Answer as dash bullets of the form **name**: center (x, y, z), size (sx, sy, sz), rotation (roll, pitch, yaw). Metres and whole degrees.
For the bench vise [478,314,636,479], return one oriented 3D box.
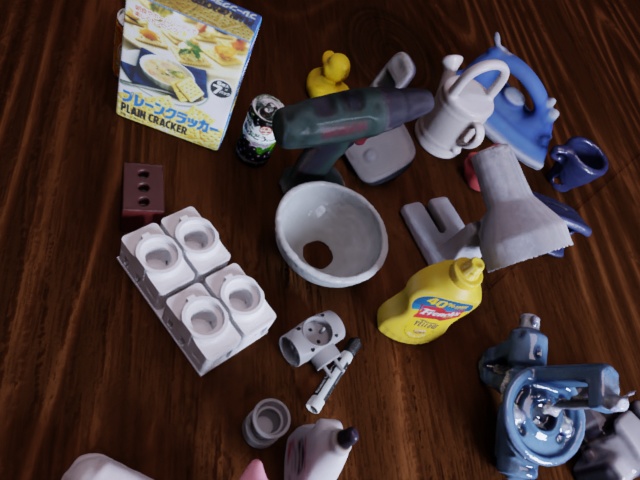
- **bench vise**: center (0.280, 0.179, 0.722), size (0.122, 0.219, 0.207), rotation (1, 59, -23)

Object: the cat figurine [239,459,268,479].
- **cat figurine**: center (-0.076, 0.289, 0.558), size (0.067, 0.117, 0.128), rotation (30, 52, -3)

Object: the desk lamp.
- **desk lamp**: center (0.239, -0.026, 0.842), size (0.118, 0.213, 0.203), rotation (-14, 65, -30)

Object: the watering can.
- **watering can**: center (0.249, -0.247, 1.003), size (0.101, 0.194, 0.172), rotation (-25, 71, -34)

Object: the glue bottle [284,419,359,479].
- **glue bottle**: center (0.003, 0.223, 0.601), size (0.037, 0.173, 0.078), rotation (9, 56, -18)

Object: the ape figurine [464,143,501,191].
- **ape figurine**: center (0.301, -0.136, 1.019), size (0.078, 0.092, 0.076), rotation (37, 52, 2)

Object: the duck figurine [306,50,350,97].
- **duck figurine**: center (0.025, -0.280, 0.994), size (0.078, 0.086, 0.104), rotation (-10, 64, -29)

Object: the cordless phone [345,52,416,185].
- **cordless phone**: center (0.108, -0.190, 0.909), size (0.094, 0.185, 0.147), rotation (-14, 66, -30)

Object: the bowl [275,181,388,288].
- **bowl**: center (0.007, 0.003, 0.809), size (0.168, 0.074, 0.167), rotation (12, 55, -17)

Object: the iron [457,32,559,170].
- **iron**: center (0.380, -0.272, 1.111), size (0.119, 0.141, 0.258), rotation (-31, 75, -36)

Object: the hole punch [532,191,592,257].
- **hole punch**: center (0.404, -0.040, 1.002), size (0.109, 0.091, 0.101), rotation (19, 53, -11)

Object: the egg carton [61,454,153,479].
- **egg carton**: center (-0.189, 0.279, 0.545), size (0.150, 0.069, 0.107), rotation (28, 52, -4)

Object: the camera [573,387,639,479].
- **camera**: center (0.405, 0.257, 0.802), size (0.143, 0.100, 0.136), rotation (-21, 69, -33)

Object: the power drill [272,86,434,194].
- **power drill**: center (0.030, -0.139, 0.826), size (0.230, 0.208, 0.075), rotation (-10, 63, -29)

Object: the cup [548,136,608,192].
- **cup**: center (0.472, -0.139, 1.094), size (0.118, 0.095, 0.091), rotation (10, 55, -17)
